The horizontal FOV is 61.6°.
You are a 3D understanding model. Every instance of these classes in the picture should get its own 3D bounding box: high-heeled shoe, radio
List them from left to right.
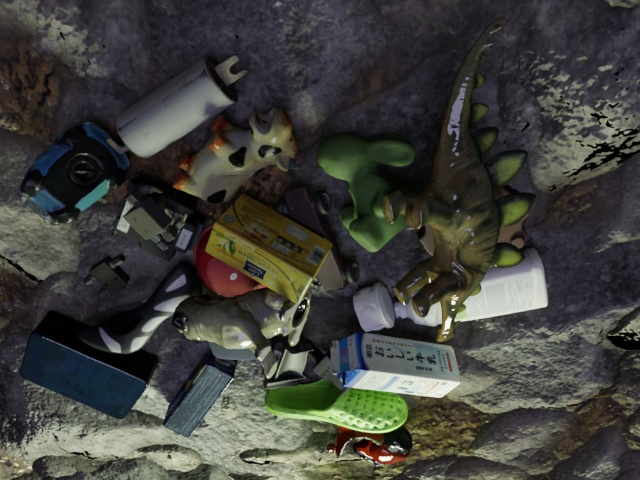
[{"bbox_3d":[-0.446,0.245,1.037,0.229,0.073,0.131,28,117,-10],"label":"radio"},{"bbox_3d":[-0.329,0.117,0.958,0.249,0.086,0.145,-7,115,1],"label":"high-heeled shoe"}]

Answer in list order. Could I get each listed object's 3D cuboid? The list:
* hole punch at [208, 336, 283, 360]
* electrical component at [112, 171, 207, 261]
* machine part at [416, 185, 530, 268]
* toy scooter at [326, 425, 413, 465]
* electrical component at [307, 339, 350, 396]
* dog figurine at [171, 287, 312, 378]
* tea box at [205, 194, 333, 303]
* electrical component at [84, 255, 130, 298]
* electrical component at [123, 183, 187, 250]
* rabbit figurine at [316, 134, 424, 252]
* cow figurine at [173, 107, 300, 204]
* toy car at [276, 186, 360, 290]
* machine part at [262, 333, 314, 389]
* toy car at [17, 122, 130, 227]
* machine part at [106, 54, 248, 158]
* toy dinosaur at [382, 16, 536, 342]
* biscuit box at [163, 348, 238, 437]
[{"bbox_3d":[-0.141,0.178,0.977,0.142,0.092,0.115,-5,122,1],"label":"hole punch"},{"bbox_3d":[-0.259,-0.034,0.883,0.134,0.058,0.114,26,118,-11],"label":"electrical component"},{"bbox_3d":[0.241,-0.030,0.861,0.179,0.056,0.179,2,119,3],"label":"machine part"},{"bbox_3d":[0.089,0.410,1.097,0.184,0.075,0.135,31,115,-10],"label":"toy scooter"},{"bbox_3d":[0.023,0.221,0.996,0.119,0.075,0.047,46,117,10],"label":"electrical component"},{"bbox_3d":[-0.129,0.111,0.883,0.191,0.172,0.121,25,141,22],"label":"dog figurine"},{"bbox_3d":[-0.079,0.012,0.837,0.170,0.098,0.068,30,129,4],"label":"tea box"},{"bbox_3d":[-0.375,0.065,0.962,0.094,0.021,0.063,-32,113,17],"label":"electrical component"},{"bbox_3d":[-0.254,-0.038,0.826,0.102,0.045,0.078,46,140,-16],"label":"electrical component"},{"bbox_3d":[0.074,-0.091,0.801,0.159,0.121,0.170,-35,108,14],"label":"rabbit figurine"},{"bbox_3d":[-0.115,-0.124,0.806,0.127,0.085,0.195,31,126,-33],"label":"cow figurine"},{"bbox_3d":[-0.002,-0.003,0.890,0.089,0.053,0.201,-8,118,31],"label":"toy car"},{"bbox_3d":[-0.057,0.227,0.980,0.084,0.039,0.138,6,130,-21],"label":"machine part"},{"bbox_3d":[-0.383,-0.097,0.825,0.103,0.161,0.109,3,141,53],"label":"toy car"},{"bbox_3d":[-0.209,-0.191,0.784,0.243,0.079,0.079,-28,114,16],"label":"machine part"},{"bbox_3d":[0.192,-0.049,0.745,0.198,0.105,0.470,-16,120,-18],"label":"toy dinosaur"},{"bbox_3d":[-0.239,0.301,1.062,0.063,0.059,0.202,31,115,-15],"label":"biscuit box"}]
